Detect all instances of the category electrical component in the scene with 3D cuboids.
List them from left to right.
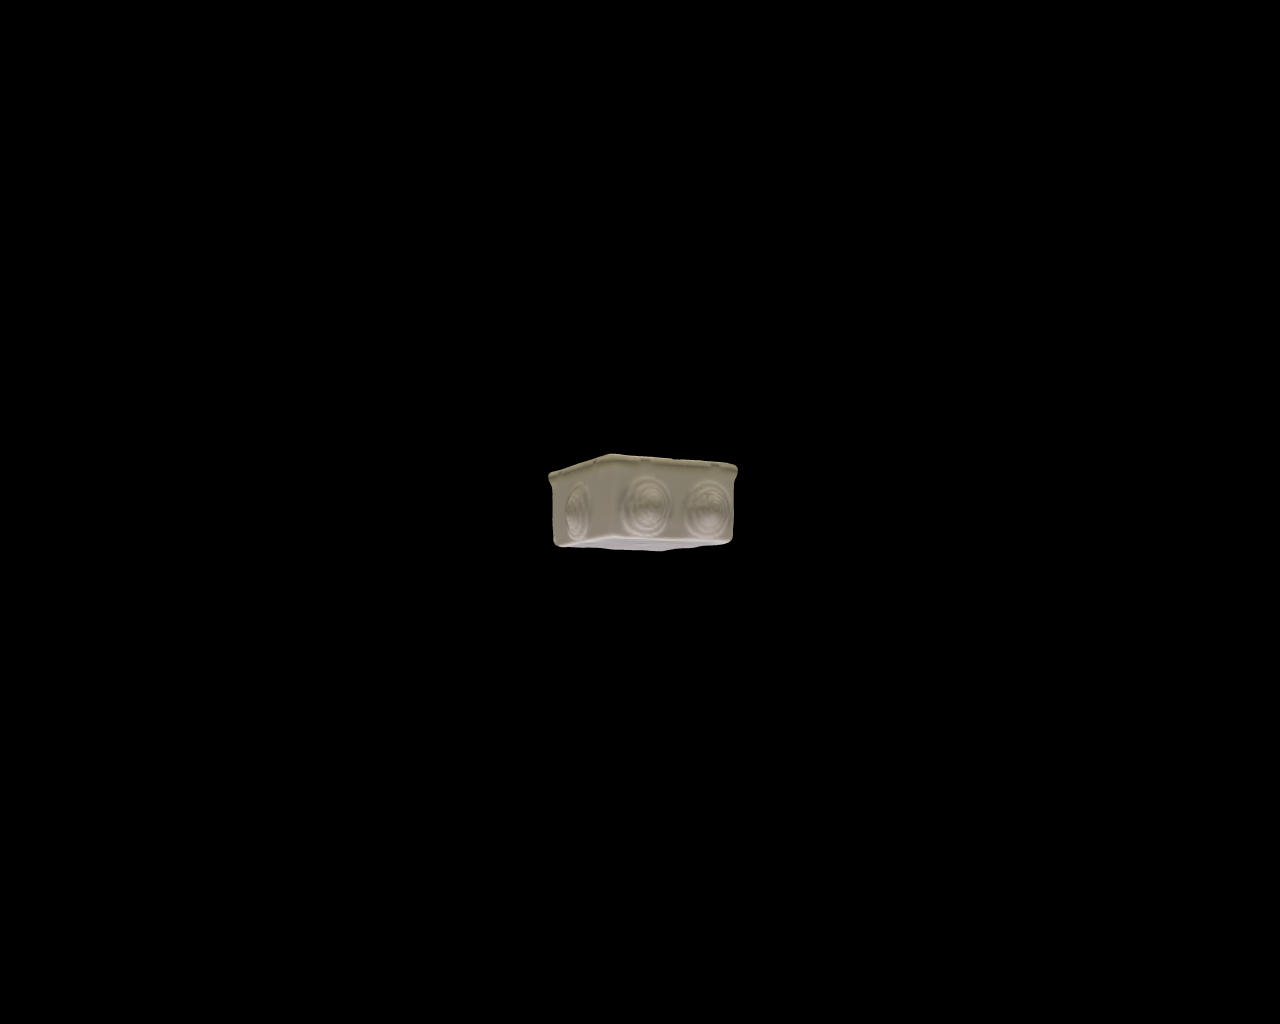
[{"bbox_3d":[0.001,-0.003,0.650,0.100,0.048,0.099,4,-7,-29],"label":"electrical component"}]
